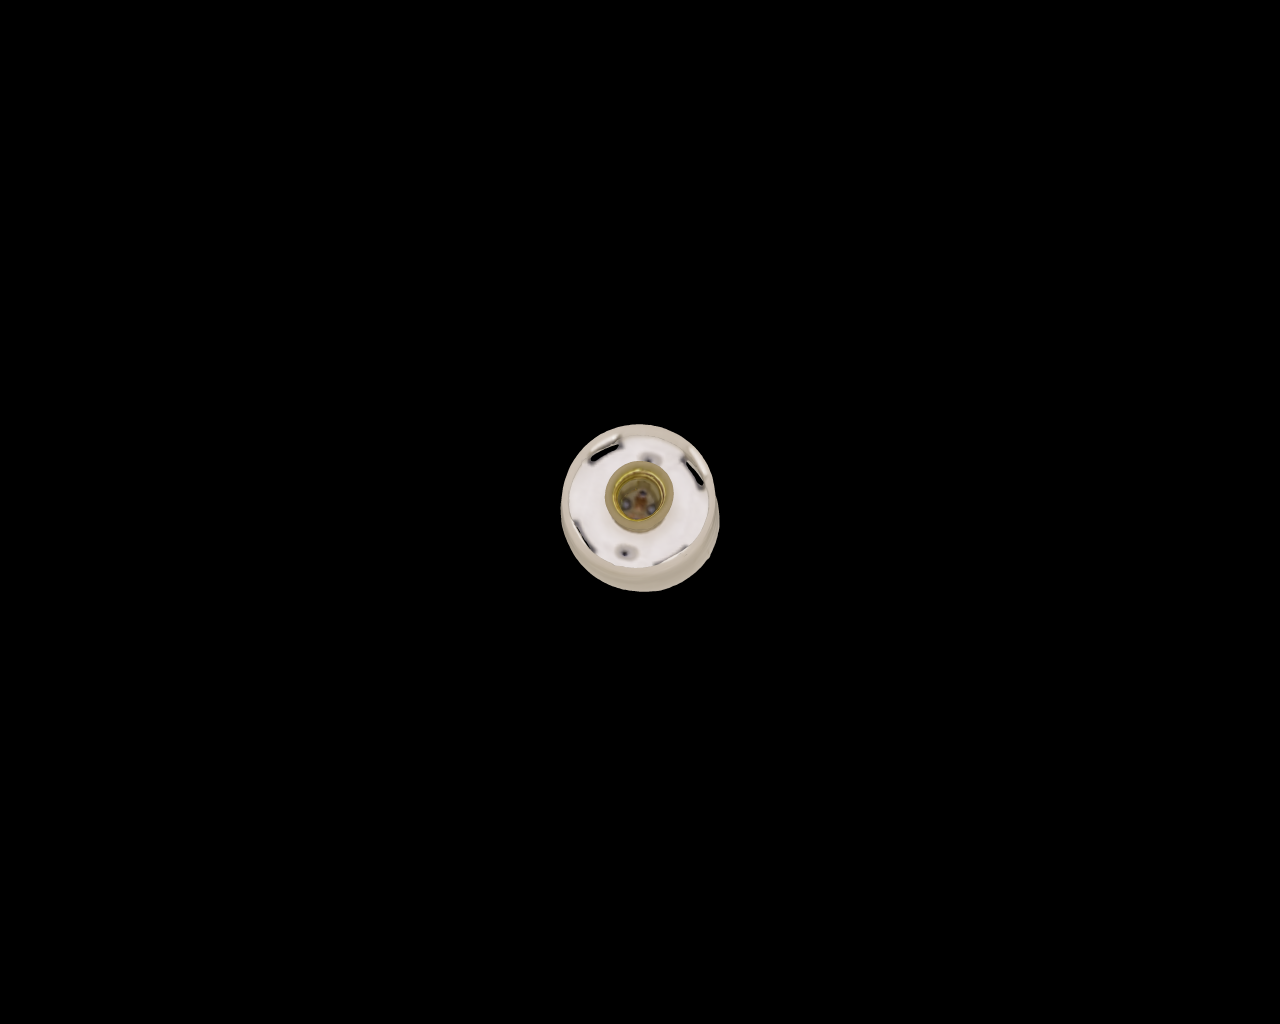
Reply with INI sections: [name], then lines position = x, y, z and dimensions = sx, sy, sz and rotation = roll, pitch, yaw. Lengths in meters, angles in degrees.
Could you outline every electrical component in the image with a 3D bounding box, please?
[electrical component]
position = 0.001, -0.003, 0.650
dimensions = 0.099, 0.099, 0.064
rotation = 0, -16, 0
